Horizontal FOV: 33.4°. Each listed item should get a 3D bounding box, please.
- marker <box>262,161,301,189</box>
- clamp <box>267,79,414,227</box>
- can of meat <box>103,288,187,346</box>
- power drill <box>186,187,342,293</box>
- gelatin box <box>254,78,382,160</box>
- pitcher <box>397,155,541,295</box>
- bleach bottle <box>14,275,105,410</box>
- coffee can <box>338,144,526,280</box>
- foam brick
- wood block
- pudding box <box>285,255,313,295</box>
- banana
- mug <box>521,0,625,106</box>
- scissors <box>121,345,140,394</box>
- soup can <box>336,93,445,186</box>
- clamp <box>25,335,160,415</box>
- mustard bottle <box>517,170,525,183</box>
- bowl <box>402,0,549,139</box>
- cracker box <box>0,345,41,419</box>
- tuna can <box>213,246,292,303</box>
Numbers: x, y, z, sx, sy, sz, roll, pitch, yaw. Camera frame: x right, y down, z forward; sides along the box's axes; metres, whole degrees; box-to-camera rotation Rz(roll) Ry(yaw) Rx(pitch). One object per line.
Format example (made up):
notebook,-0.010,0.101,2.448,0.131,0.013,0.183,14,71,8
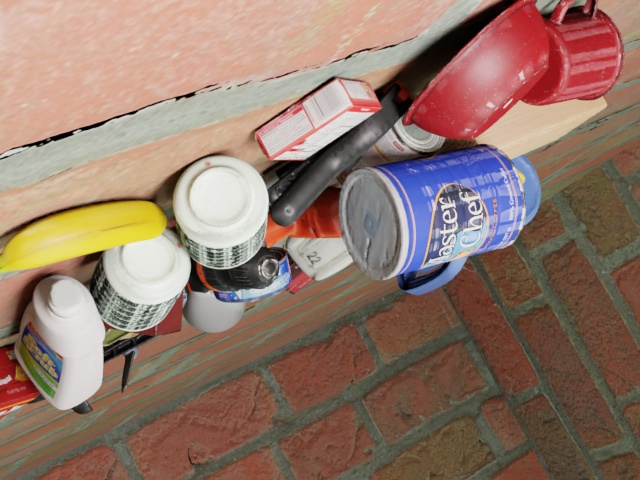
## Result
marker,-0.002,-0.085,1.022,0.121,0.020,0.020,-31,172,17
clamp,0.014,-0.074,0.951,0.171,0.039,0.120,-43,-163,12
can of meat,-0.205,0.073,1.188,0.102,0.057,0.084,-29,175,8
power drill,-0.052,-0.001,1.060,0.187,0.057,0.185,-23,-162,-36
gelatin box,-0.001,-0.100,0.889,0.089,0.030,0.073,-31,173,22
pitcher,0.174,-0.031,1.393,0.144,0.149,0.243,-29,-178,-28
bleach bottle,-0.252,0.088,1.035,0.068,0.102,0.251,-34,169,-24
coffee can,0.102,-0.028,0.981,0.140,0.103,0.103,-13,165,-29
foam brick,-0.186,0.066,1.091,0.078,0.051,0.053,7,-176,20
wood block,0.192,-0.135,1.124,0.205,0.091,0.090,-23,171,-37
pudding box,-0.008,0.002,1.293,0.090,0.039,0.113,-39,-159,56
banana,-0.178,-0.008,0.846,0.070,0.037,0.197,-13,-178,37
mug,0.230,-0.182,1.009,0.081,0.093,0.117,-17,136,-37
scissors,-0.217,0.121,1.305,0.096,0.016,0.202,-42,-159,-4
soup can,0.066,-0.091,1.046,0.068,0.068,0.102,-22,170,-40
clamp,-0.292,0.150,1.267,0.210,0.036,0.164,-8,-154,40
mustard bottle,0.143,-0.030,1.226,0.192,0.058,0.096,-42,-161,9
bowl,0.149,-0.140,0.939,0.162,0.055,0.162,-42,173,-6
cracker box,-0.434,0.203,1.158,0.214,0.072,0.164,-33,172,23
tuna can,-0.074,0.036,1.125,0.086,0.034,0.086,-10,-164,3
